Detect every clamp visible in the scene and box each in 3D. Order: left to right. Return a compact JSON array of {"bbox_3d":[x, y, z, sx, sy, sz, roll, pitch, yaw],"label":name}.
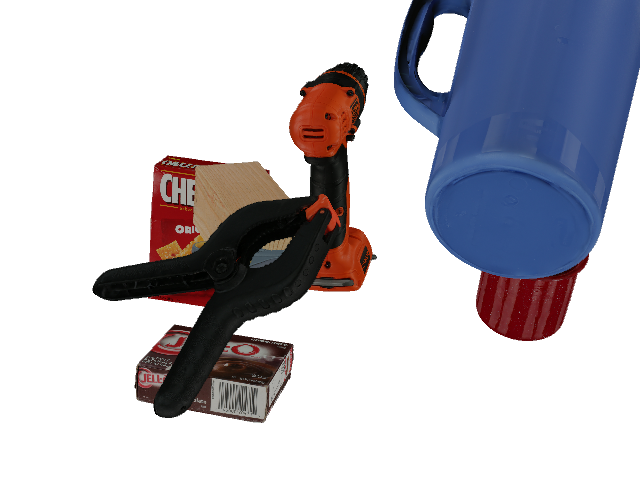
[{"bbox_3d":[-0.059,0.035,0.688,0.171,0.120,0.039,-29,-28,6],"label":"clamp"}]

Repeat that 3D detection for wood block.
[{"bbox_3d":[-0.089,-0.018,1.346,0.090,0.090,0.206,-5,28,-22],"label":"wood block"}]

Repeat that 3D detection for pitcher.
[{"bbox_3d":[0.136,-0.097,0.721,0.149,0.242,0.145,-23,-57,40],"label":"pitcher"}]

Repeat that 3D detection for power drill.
[{"bbox_3d":[0.014,-0.061,0.981,0.057,0.188,0.184,1,22,14],"label":"power drill"}]

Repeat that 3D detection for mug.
[{"bbox_3d":[0.178,0.028,0.961,0.093,0.081,0.117,-18,44,-25],"label":"mug"}]

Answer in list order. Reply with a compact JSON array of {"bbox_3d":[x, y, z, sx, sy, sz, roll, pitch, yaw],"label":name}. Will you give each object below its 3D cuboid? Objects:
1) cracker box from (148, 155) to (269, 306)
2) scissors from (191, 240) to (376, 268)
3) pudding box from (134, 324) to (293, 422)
[{"bbox_3d":[-0.170,-0.008,1.604,0.164,0.214,0.072,8,19,9],"label":"cracker box"},{"bbox_3d":[-0.043,0.025,1.146,0.202,0.016,0.096,5,22,5],"label":"scissors"},{"bbox_3d":[-0.087,0.110,0.895,0.113,0.039,0.090,10,20,9],"label":"pudding box"}]
